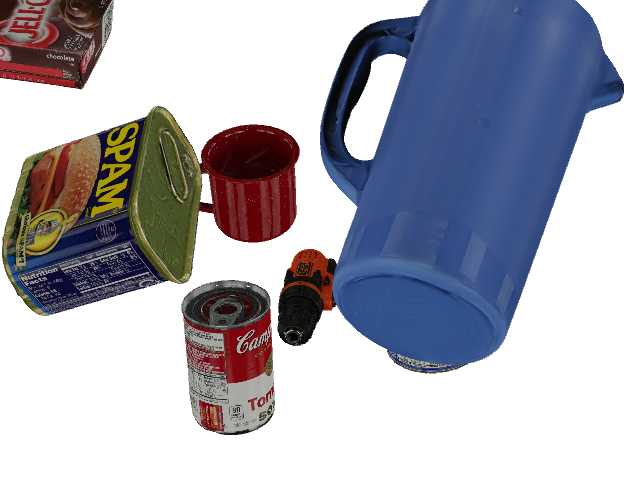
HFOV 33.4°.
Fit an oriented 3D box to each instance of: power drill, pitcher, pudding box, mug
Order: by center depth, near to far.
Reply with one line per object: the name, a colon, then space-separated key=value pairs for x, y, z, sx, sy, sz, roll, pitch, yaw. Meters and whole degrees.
pitcher: x=0.084 y=-0.049 z=0.691 sx=0.149 sy=0.242 sz=0.145 roll=-17 pitch=-49 yaw=46
pudding box: x=-0.224 y=-0.169 z=0.870 sx=0.090 sy=0.039 sz=0.113 roll=8 pitch=35 yaw=-1
mug: x=-0.077 y=-0.051 z=1.027 sx=0.117 sy=0.081 sz=0.093 roll=-5 pitch=41 yaw=-3
power drill: x=0.046 y=0.064 z=1.234 sx=0.187 sy=0.057 sz=0.184 roll=1 pitch=28 yaw=6

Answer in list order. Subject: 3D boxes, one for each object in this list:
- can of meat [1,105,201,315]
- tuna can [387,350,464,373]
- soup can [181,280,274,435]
can of meat: x=-0.115 y=-0.015 z=0.568 sx=0.084 sy=0.102 sz=0.057 roll=-16 pitch=-47 yaw=16
tuna can: x=0.103 y=0.084 z=0.986 sx=0.086 sy=0.034 sz=0.086 roll=-5 pitch=28 yaw=2
soup can: x=-0.071 y=0.092 z=0.831 sx=0.068 sy=0.102 sz=0.068 roll=-1 pitch=27 yaw=0
